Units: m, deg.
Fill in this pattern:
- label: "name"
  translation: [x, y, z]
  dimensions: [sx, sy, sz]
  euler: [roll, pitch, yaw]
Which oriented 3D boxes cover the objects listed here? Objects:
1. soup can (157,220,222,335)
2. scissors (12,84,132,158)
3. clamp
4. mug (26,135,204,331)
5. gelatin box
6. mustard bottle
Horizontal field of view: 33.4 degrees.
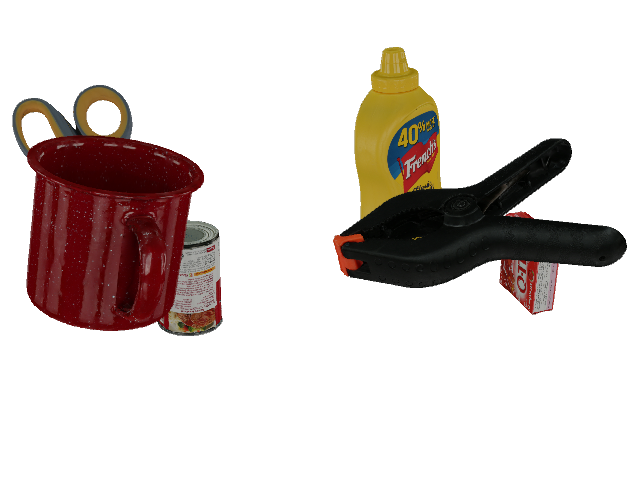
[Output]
- label: "soup can"
  translation: [-0.137, 0.038, 1.105]
  dimensions: [0.068, 0.102, 0.068]
  euler: [0, 23, 0]
- label: "scissors"
  translation: [-0.147, -0.041, 0.789]
  dimensions: [0.096, 0.202, 0.016]
  euler: [-39, -15, -22]
- label: "clamp"
  translation: [0.097, -0.005, 0.653]
  dimensions: [0.171, 0.039, 0.120]
  euler: [-21, 31, -3]
- label: "mug"
  translation: [-0.108, 0.001, 0.568]
  dimensions: [0.093, 0.081, 0.117]
  euler: [-3, 25, -32]
- label: "gelatin box"
  translation: [0.225, 0.023, 1.153]
  dimensions: [0.030, 0.089, 0.073]
  euler: [-10, 30, -18]
- label: "mustard bottle"
  translation: [0.070, -0.075, 0.944]
  dimensions: [0.058, 0.191, 0.096]
  euler: [15, 30, 39]
